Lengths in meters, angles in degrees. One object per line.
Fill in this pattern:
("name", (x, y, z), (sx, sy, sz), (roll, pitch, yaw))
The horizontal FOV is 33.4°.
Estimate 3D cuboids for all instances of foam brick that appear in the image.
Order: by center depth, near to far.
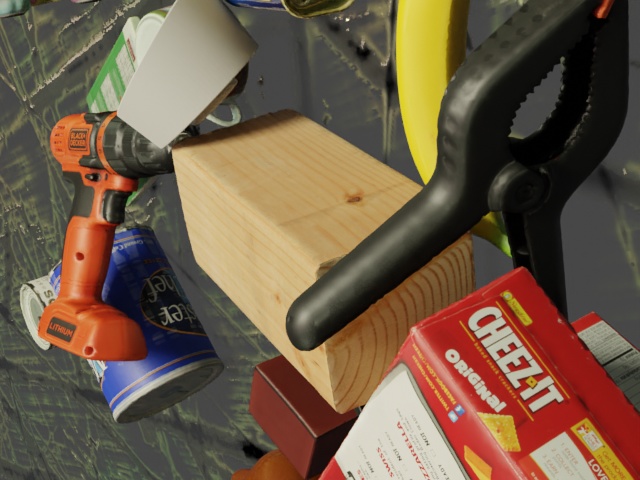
("foam brick", (-0.008, 0.123, 0.772), (0.078, 0.052, 0.051), (45, 141, 35))

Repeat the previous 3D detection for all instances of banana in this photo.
("banana", (0.070, -0.086, 0.557), (0.070, 0.037, 0.198), (0, 110, 37))

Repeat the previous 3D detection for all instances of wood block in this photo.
("wood block", (-0.004, 0.000, 0.623), (0.206, 0.090, 0.090), (39, 143, 55))

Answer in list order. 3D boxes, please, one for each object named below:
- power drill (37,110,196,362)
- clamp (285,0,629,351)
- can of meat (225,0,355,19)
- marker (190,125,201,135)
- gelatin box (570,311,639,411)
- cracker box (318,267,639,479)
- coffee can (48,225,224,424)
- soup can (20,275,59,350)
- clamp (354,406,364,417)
("power drill", (-0.156, -0.006, 0.807), (0.185, 0.057, 0.188), (9, 92, 54))
("clamp", (0.076, -0.026, 0.489), (0.036, 0.164, 0.210), (54, 138, 48))
("can of meat", (-0.025, -0.184, 0.623), (0.084, 0.057, 0.102), (21, 124, 53))
("marker", (-0.102, -0.084, 0.827), (0.020, 0.020, 0.121), (23, 125, 49))
("gelatin box", (0.136, 0.084, 0.515), (0.089, 0.073, 0.030), (45, 143, 32))
("cracker box", (0.084, 0.136, 0.490), (0.164, 0.072, 0.214), (54, 153, 20))
("coffee can", (-0.160, 0.073, 0.924), (0.140, 0.102, 0.103), (61, 147, 15))
("soup can", (-0.223, 0.057, 1.012), (0.069, 0.102, 0.068), (33, 132, 44))
("clamp", (0.011, 0.045, 0.714), (0.172, 0.039, 0.120), (46, 137, 34))
